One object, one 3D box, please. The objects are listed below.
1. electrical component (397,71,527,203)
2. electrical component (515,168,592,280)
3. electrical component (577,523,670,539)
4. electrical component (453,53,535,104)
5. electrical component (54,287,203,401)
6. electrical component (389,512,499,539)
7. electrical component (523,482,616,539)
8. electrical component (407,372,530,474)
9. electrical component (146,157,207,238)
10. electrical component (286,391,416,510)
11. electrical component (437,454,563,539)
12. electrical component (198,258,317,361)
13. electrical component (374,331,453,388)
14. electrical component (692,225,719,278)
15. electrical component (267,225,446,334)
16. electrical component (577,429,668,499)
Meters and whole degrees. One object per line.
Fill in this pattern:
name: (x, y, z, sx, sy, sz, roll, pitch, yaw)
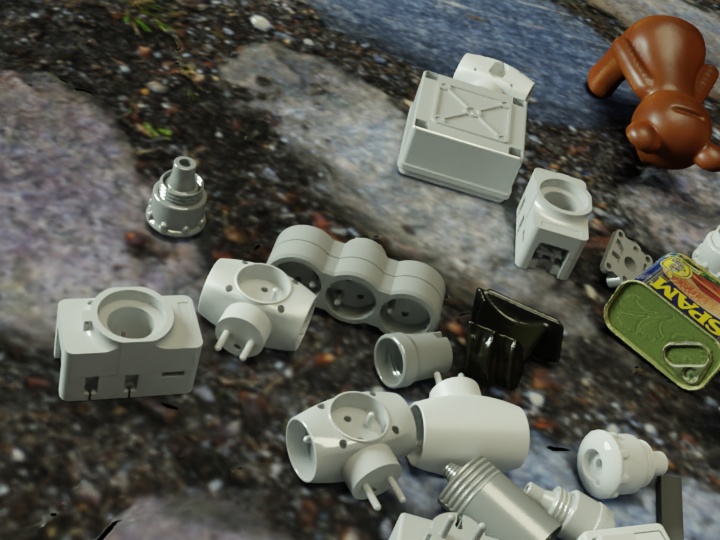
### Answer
electrical component: (0.098, -0.127, 1.016, 0.109, 0.056, 0.108, 16, 40, -2)
electrical component: (0.171, -0.045, 0.951, 0.050, 0.055, 0.089, 16, 40, -3)
electrical component: (0.172, 0.209, 0.662, 0.062, 0.061, 0.096, 0, 44, -21)
electrical component: (0.129, -0.179, 1.096, 0.077, 0.043, 0.079, 26, 40, 9)
electrical component: (-0.156, 0.049, 0.722, 0.089, 0.055, 0.050, -1, 44, -22)
electrical component: (0.053, 0.172, 0.646, 0.066, 0.076, 0.047, 16, 40, -3)
electrical component: (0.137, 0.161, 0.717, 0.061, 0.035, 0.035, 31, 41, -1)
electrical component: (0.071, 0.102, 0.757, 0.077, 0.043, 0.079, 5, 42, -16)
electrical component: (-0.141, -0.060, 0.845, 0.048, 0.062, 0.048, 11, 41, -9)
electrical component: (0.002, 0.123, 0.708, 0.077, 0.044, 0.079, -10, 48, -30)
electrical component: (0.087, 0.156, 0.703, 0.081, 0.043, 0.043, 40, 44, 23)
electrical component: (-0.080, 0.036, 0.775, 0.077, 0.044, 0.079, 21, 40, 3)
electrical component: (0.040, 0.064, 0.793, 0.046, 0.040, 0.040, -6, 46, -34)
electrical component: (0.337, -0.022, 0.983, 0.048, 0.062, 0.048, 11, 41, -9)
electrical component: (0.000, 0.000, 0.839, 0.138, 0.052, 0.073, 18, 40, -1)
electrical component: (0.189, 0.137, 0.763, 0.062, 0.048, 0.048, 4, 42, -26)
